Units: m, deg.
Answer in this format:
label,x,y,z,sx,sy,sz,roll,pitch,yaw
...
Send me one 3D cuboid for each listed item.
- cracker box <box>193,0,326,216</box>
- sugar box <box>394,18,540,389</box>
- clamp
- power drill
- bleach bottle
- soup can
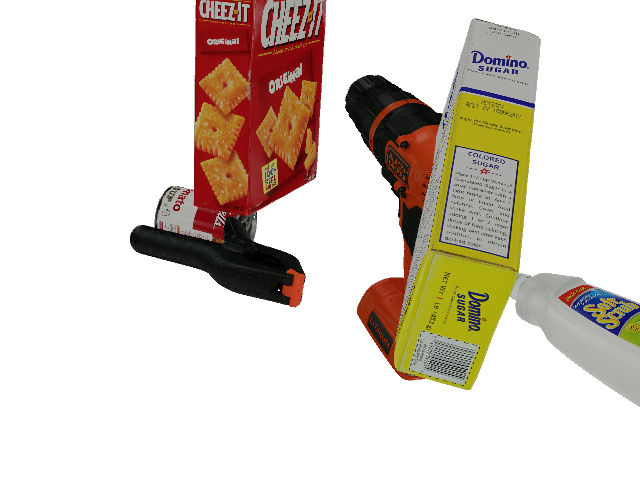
label,x,y,z,sx,sy,sz,roll,pitch,yaw
cracker box,-0.056,-0.148,1.057,0.072,0.214,0.164,12,20,22
sugar box,0.077,-0.023,0.541,0.048,0.176,0.093,16,-42,3
clamp,-0.070,0.014,0.937,0.172,0.039,0.120,23,28,32
power drill,0.062,-0.009,0.767,0.057,0.188,0.184,-12,34,-16
bleach bottle,0.268,0.088,1.035,0.102,0.068,0.251,-16,25,-27
soup can,-0.134,-0.021,1.250,0.102,0.068,0.068,15,5,18
